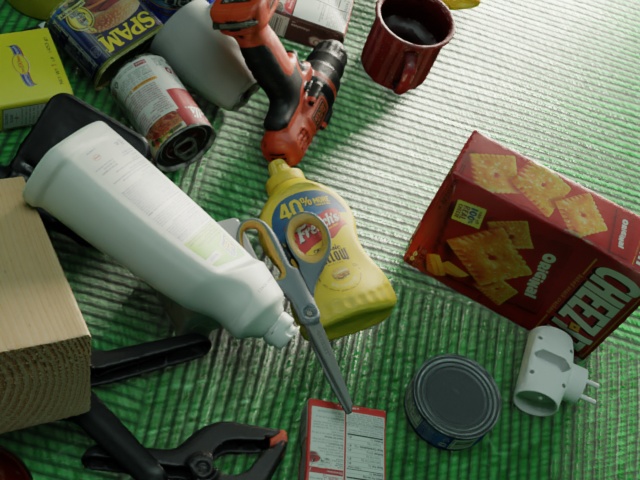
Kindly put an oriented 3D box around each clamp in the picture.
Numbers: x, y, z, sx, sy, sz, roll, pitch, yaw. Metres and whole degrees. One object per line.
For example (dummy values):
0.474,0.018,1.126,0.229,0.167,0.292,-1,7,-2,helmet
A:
-0.100,0.206,0.880,0.171,0.039,0.120,-12,62,-19,clamp
-0.199,0.115,0.904,0.210,0.036,0.164,18,40,5,clamp

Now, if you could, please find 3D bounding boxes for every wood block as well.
-0.259,0.048,0.869,0.090,0.090,0.206,-11,43,-25,wood block

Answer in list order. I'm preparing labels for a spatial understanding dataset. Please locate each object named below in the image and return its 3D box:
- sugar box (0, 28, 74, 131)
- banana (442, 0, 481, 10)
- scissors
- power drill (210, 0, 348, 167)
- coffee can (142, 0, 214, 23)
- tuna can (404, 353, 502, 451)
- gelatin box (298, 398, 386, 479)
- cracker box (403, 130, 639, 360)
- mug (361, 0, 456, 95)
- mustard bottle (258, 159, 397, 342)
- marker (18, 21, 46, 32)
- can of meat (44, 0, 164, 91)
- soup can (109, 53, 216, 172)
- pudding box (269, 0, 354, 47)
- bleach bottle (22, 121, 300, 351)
-0.340,-0.150,1.040,0.176,0.048,0.093,-14,62,-26,sugar box
0.102,-0.324,1.298,0.198,0.037,0.069,30,54,4,banana
0.001,0.052,0.963,0.096,0.016,0.202,-32,72,-22,scissors
-0.033,-0.196,1.088,0.057,0.187,0.184,-1,46,27,power drill
-0.147,-0.299,1.140,0.102,0.140,0.103,8,55,-12,coffee can
0.122,0.151,0.989,0.086,0.034,0.086,8,55,-12,tuna can
0.019,0.189,0.935,0.073,0.030,0.089,11,54,-12,gelatin box
0.203,0.010,1.028,0.214,0.164,0.072,29,56,3,cracker box
0.095,-0.213,1.194,0.093,0.082,0.117,9,55,-12,mug
-0.007,0.001,1.035,0.096,0.058,0.192,-16,63,-20,mustard bottle
-0.269,-0.232,1.133,0.120,0.020,0.020,-31,71,-32,marker
-0.221,-0.218,1.105,0.084,0.058,0.102,47,57,1,can of meat
-0.159,-0.128,1.068,0.068,0.069,0.102,-23,66,-29,soup can
-0.020,-0.271,1.225,0.113,0.039,0.090,19,53,-6,pudding box
-0.124,0.008,0.910,0.251,0.068,0.102,40,33,0,bleach bottle
